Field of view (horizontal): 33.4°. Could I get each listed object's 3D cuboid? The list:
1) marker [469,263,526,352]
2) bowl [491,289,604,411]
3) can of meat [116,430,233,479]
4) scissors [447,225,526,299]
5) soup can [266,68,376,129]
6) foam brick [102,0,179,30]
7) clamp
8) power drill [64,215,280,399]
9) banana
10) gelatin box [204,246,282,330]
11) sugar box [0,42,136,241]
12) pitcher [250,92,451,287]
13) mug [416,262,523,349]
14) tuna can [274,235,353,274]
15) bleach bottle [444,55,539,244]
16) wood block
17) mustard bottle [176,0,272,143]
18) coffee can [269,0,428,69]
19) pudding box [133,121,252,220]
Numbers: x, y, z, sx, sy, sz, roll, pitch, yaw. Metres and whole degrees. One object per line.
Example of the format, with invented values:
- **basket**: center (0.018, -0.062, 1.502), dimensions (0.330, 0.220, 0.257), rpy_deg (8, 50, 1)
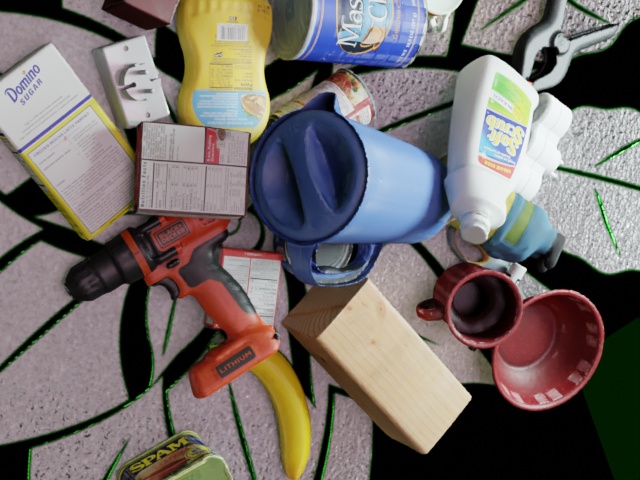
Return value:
- **marker**: center (0.217, 0.084, 1.315), dimensions (0.020, 0.020, 0.121), rpy_deg (27, 95, -28)
- **bowl**: center (0.272, 0.129, 1.332), dimensions (0.161, 0.055, 0.162), rpy_deg (-7, 109, -21)
- **can of meat**: center (-0.151, 0.253, 1.118), dimensions (0.102, 0.084, 0.057), rpy_deg (-27, 108, -22)
- **scissors**: center (0.237, 0.026, 1.332), dimensions (0.201, 0.016, 0.096), rpy_deg (37, 80, -27)
- **soup can**: center (0.001, -0.131, 1.156), dimensions (0.102, 0.069, 0.068), rpy_deg (-36, 112, -19)
- **foam brick**: center (-0.172, -0.242, 1.045), dimensions (0.051, 0.078, 0.053), rpy_deg (22, 86, -27)
- **clamp**: center (0.296, -0.241, 1.315), dimensions (0.120, 0.039, 0.171), rpy_deg (33, 86, -21)
- **power drill**: center (-0.141, 0.065, 1.089), dimensions (0.184, 0.057, 0.187), rpy_deg (-31, 97, -10)
- **banana**: center (-0.051, 0.177, 1.191), dimensions (0.069, 0.037, 0.197), rpy_deg (-31, 109, -3)
- **gelatin box**: center (-0.083, 0.054, 1.158), dimensions (0.073, 0.030, 0.089), rpy_deg (6, 92, -29)
- **sugar box**: center (-0.248, -0.095, 1.043), dimensions (0.093, 0.048, 0.176), rpy_deg (-42, 110, -18)
- **pitcher**: center (0.044, -0.045, 1.111), dimensions (0.149, 0.145, 0.242), rpy_deg (-43, 157, 22)
- **mug**: center (0.170, 0.075, 1.259), dimensions (0.117, 0.081, 0.093), rpy_deg (-13, 102, -7)
- **tuna can**: center (-0.008, 0.001, 1.189), dimensions (0.086, 0.034, 0.086), rpy_deg (-4, 99, -27)
- **bleach bottle**: center (0.188, -0.092, 1.188), dimensions (0.102, 0.068, 0.250), rpy_deg (36, 44, -24)
- **wood block**: center (0.066, 0.138, 1.214), dimensions (0.090, 0.091, 0.206), rpy_deg (-48, 115, -14)
- **mustard bottle**: center (-0.100, -0.152, 1.105), dimensions (0.096, 0.058, 0.192), rpy_deg (-2, 98, -25)
- **coffee can**: center (0.029, -0.238, 1.137), dimensions (0.140, 0.103, 0.103), rpy_deg (0, 97, -28)
- **pudding box**: center (-0.126, -0.068, 1.052), dimensions (0.113, 0.039, 0.090), rpy_deg (4, 88, -14)
